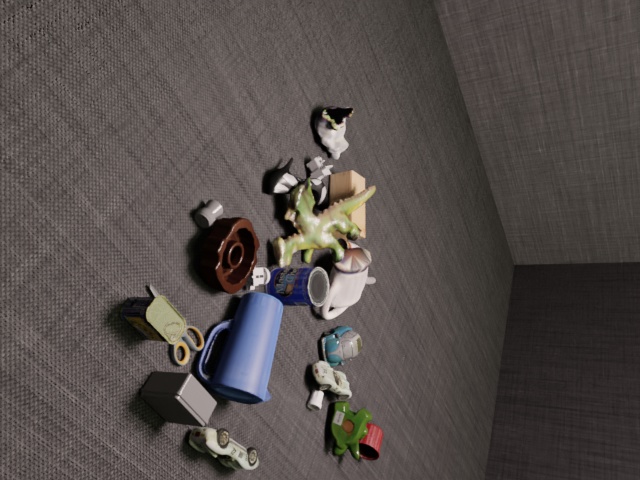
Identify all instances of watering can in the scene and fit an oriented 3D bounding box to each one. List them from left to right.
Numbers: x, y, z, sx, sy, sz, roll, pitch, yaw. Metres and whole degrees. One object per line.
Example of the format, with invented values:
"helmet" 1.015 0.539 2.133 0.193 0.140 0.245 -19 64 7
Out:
"watering can" 0.105 0.119 1.639 0.352 0.105 0.220 -31 140 -52

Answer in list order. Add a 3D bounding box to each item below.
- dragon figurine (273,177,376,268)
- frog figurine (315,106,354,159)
"dragon figurine" 0.004 -0.074 1.469 0.416 0.123 0.238 -56 134 -21
"frog figurine" 0.039 -0.347 1.665 0.155 0.123 0.141 104 -1 -52
